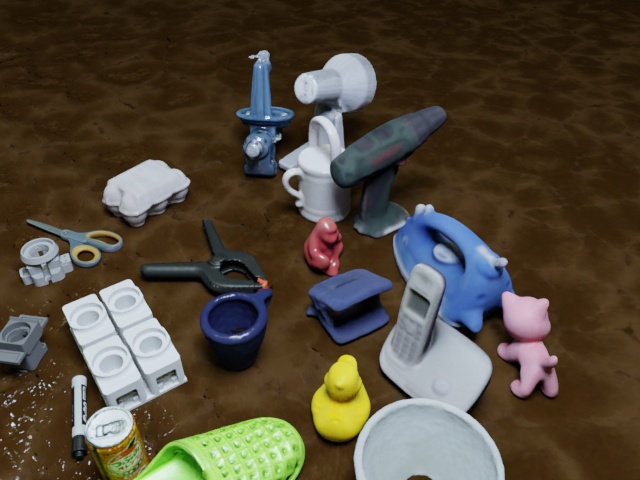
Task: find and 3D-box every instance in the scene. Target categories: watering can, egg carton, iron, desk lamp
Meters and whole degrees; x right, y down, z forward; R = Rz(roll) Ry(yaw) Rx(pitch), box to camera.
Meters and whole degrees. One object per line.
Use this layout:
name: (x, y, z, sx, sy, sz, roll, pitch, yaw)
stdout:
watering can: (0.014, -0.138, 1.042, 0.100, 0.194, 0.173, 30, 48, 30)
egg carton: (-0.327, -0.092, 1.080, 0.107, 0.069, 0.151, 27, 47, 28)
iron: (0.198, 0.019, 0.901, 0.119, 0.141, 0.257, -21, 45, -23)
desk lamp: (0.015, -0.258, 1.168, 0.117, 0.214, 0.204, 27, 47, 28)

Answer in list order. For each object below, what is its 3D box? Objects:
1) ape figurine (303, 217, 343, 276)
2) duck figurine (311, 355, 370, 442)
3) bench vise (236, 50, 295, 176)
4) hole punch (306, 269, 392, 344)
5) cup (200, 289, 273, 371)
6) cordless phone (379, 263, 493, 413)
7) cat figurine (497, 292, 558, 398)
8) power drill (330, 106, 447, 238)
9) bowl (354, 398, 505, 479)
ape figurine: (0.009, 0.003, 0.955, 0.076, 0.092, 0.078, 31, 49, 31)
duck figurine: (0.027, 0.197, 0.733, 0.077, 0.086, 0.104, 9, 41, 10)
bench vise: (-0.106, -0.253, 1.156, 0.121, 0.220, 0.207, -8, 41, -9)
hole punch: (0.042, 0.085, 0.861, 0.109, 0.091, 0.100, -21, 45, -24)
cup: (-0.109, 0.128, 0.806, 0.091, 0.095, 0.118, 27, 47, 28)
cordless phone: (0.155, 0.129, 0.738, 0.147, 0.185, 0.094, 32, 50, 32)
cat figurine: (0.290, 0.134, 0.786, 0.067, 0.118, 0.127, -4, 41, -6)
power drill: (0.120, -0.115, 1.006, 0.230, 0.208, 0.075, -24, 46, -26)
bowl: (0.120, 0.272, 0.655, 0.167, 0.075, 0.167, 0, 40, 0)
